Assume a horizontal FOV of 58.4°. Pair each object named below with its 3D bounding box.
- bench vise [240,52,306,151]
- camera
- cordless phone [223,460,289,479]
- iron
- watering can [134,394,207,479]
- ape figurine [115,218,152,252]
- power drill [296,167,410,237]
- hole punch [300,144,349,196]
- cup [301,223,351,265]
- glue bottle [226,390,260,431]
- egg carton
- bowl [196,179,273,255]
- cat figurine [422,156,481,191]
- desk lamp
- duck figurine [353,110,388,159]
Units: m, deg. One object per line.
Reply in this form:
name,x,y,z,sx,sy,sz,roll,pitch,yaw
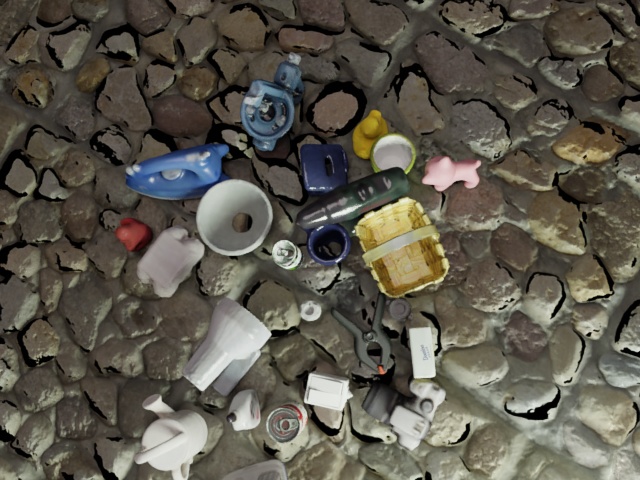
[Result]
bench vise,-0.110,-0.311,1.205,0.121,0.220,0.207,6,83,8
camera,0.162,0.328,1.145,0.136,0.101,0.143,27,86,10
cordless phone,-0.139,0.505,1.116,0.147,0.185,0.094,-21,80,4
iron,-0.330,-0.153,1.251,0.258,0.141,0.119,-9,81,6
watering can,-0.308,0.399,1.146,0.101,0.194,0.172,-43,79,0
ape figurine,-0.420,-0.014,1.268,0.076,0.092,0.078,3,83,8
power drill,0.071,-0.067,1.155,0.229,0.208,0.075,-27,80,3
hole punch,0.011,-0.156,1.234,0.101,0.091,0.109,-8,81,6
cup,0.011,0.004,1.211,0.117,0.095,0.092,35,88,10
glue bottle,-0.158,0.347,1.145,0.037,0.173,0.078,-13,81,6
egg carton,-0.329,0.046,1.260,0.107,0.069,0.150,36,88,10
bowl,-0.180,-0.045,1.251,0.167,0.075,0.167,-1,82,7
cat figurine,0.271,-0.146,1.187,0.127,0.118,0.067,-9,81,6
desk lamp,-0.186,0.220,1.146,0.118,0.213,0.203,36,88,11
duck figurine,0.107,-0.231,1.235,0.077,0.086,0.105,21,85,10
